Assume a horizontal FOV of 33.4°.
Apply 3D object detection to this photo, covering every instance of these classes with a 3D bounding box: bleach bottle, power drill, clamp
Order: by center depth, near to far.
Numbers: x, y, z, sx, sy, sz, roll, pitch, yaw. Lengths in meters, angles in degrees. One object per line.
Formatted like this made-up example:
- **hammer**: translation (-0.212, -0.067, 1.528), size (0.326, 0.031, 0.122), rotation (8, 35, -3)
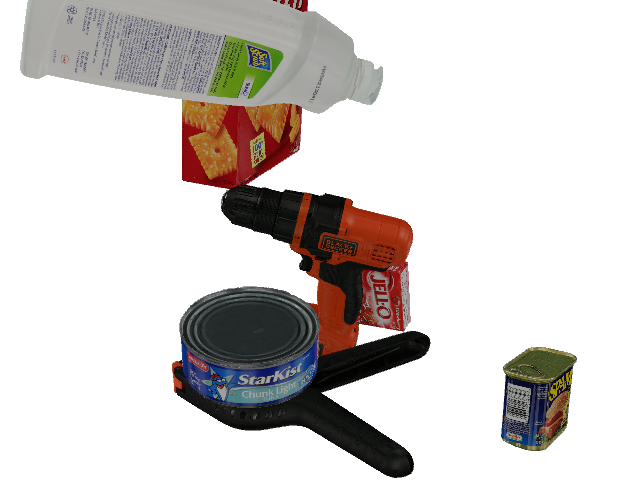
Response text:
- **bleach bottle**: translation (-0.080, -0.137, 0.765), size (0.250, 0.068, 0.103), rotation (13, -38, -12)
- **clamp**: translation (-0.013, 0.113, 0.855), size (0.210, 0.036, 0.164), rotation (8, 30, 15)
- **power drill**: translation (-0.016, 0.032, 1.054), size (0.184, 0.188, 0.057), rotation (15, 44, 1)

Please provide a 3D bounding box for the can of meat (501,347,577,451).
- **can of meat**: translation (0.236, 0.172, 1.162), size (0.058, 0.084, 0.101), rotation (11, 16, 31)

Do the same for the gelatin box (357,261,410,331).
- **gelatin box**: translation (0.073, 0.066, 1.333), size (0.073, 0.089, 0.030), rotation (8, 31, 24)

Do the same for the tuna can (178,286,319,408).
- **tuna can**: translation (-0.043, 0.065, 0.657), size (0.086, 0.034, 0.086), rotation (1, 30, -1)

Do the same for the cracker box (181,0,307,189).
- **cracker box**: translation (-0.071, -0.175, 1.059), size (0.072, 0.214, 0.164), rotation (11, 22, 19)
